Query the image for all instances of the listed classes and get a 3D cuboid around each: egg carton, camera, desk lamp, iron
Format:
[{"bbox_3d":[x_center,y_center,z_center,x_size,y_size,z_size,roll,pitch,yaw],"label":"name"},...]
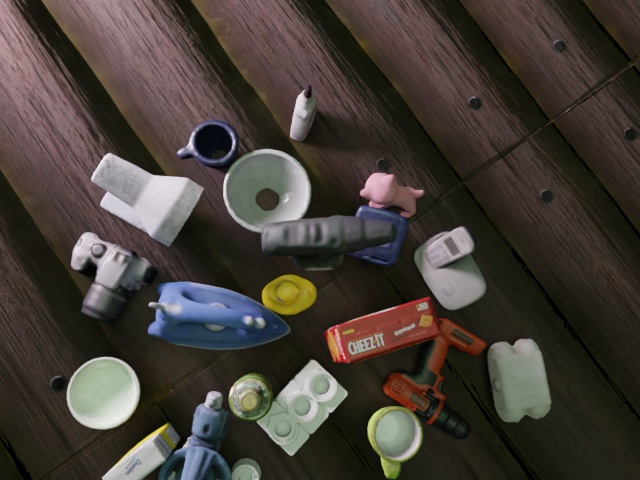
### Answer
[{"bbox_3d":[0.377,0.268,1.094,0.107,0.069,0.150,-7,80,-7],"label":"egg carton"},{"bbox_3d":[-0.390,0.073,1.036,0.143,0.100,0.137,24,78,-1],"label":"camera"},{"bbox_3d":[-0.306,-0.071,1.015,0.203,0.213,0.118,28,78,0],"label":"desk lamp"},{"bbox_3d":[-0.177,0.139,1.025,0.258,0.141,0.119,9,78,-4],"label":"iron"}]

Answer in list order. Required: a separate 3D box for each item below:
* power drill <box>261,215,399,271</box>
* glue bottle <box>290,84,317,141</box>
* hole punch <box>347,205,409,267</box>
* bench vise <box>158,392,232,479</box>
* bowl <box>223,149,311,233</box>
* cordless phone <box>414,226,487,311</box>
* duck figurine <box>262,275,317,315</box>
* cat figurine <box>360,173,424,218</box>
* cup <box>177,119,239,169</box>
[{"bbox_3d":[0.010,0.004,1.036,0.229,0.208,0.075,-2,79,-6],"label":"power drill"},{"bbox_3d":[-0.029,-0.253,1.099,0.037,0.173,0.078,19,78,-1],"label":"glue bottle"},{"bbox_3d":[0.111,-0.005,1.108,0.108,0.091,0.101,16,78,-2],"label":"hole punch"},{"bbox_3d":[-0.209,0.361,0.939,0.121,0.219,0.207,-6,80,-6],"label":"bench vise"},{"bbox_3d":[-0.101,-0.086,1.110,0.167,0.074,0.167,1,79,-6],"label":"bowl"},{"bbox_3d":[0.258,0.050,1.064,0.094,0.185,0.147,-32,84,-10],"label":"cordless phone"},{"bbox_3d":[-0.056,0.100,1.073,0.104,0.086,0.077,-3,79,-6],"label":"duck figurine"},{"bbox_3d":[0.140,-0.094,1.114,0.128,0.117,0.067,9,78,-4],"label":"cat figurine"},{"bbox_3d":[-0.212,-0.169,1.104,0.118,0.095,0.091,-20,82,-9],"label":"cup"}]
